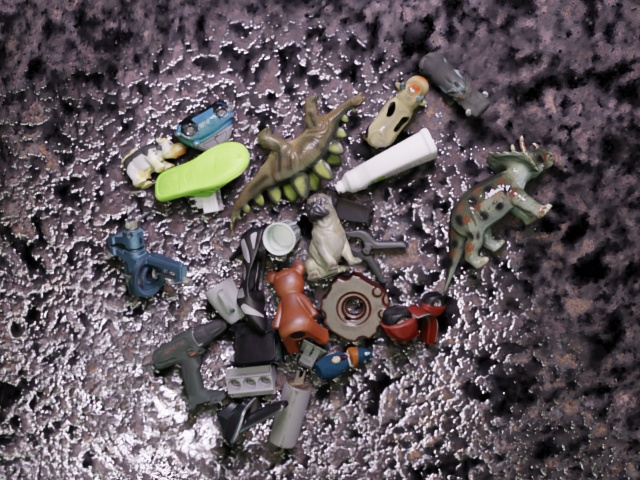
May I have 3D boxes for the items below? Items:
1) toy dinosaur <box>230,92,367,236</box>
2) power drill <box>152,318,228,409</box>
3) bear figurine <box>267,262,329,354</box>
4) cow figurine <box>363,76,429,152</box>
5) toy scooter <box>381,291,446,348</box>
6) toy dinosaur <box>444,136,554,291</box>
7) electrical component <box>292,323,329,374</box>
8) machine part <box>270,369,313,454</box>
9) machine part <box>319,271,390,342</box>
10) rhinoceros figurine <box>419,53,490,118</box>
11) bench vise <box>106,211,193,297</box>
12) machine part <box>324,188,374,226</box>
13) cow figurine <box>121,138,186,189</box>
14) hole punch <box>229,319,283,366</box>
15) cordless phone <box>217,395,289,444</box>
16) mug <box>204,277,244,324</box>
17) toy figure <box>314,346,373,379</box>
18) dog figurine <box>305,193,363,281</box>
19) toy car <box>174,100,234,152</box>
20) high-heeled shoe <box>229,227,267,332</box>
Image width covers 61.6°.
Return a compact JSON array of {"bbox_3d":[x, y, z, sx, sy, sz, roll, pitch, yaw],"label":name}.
[{"bbox_3d":[-0.071,-0.194,1.316,0.471,0.105,0.198,-35,95,14],"label":"toy dinosaur"},{"bbox_3d":[-0.319,0.332,1.422,0.232,0.086,0.207,-20,98,11],"label":"power drill"},{"bbox_3d":[-0.064,0.165,1.352,0.120,0.131,0.196,-22,49,10],"label":"bear figurine"},{"bbox_3d":[0.180,-0.298,1.257,0.085,0.127,0.195,38,102,-2],"label":"cow figurine"},{"bbox_3d":[0.237,0.214,1.326,0.184,0.075,0.135,-18,110,-21],"label":"toy scooter"},{"bbox_3d":[0.391,-0.070,1.269,0.405,0.131,0.192,-42,78,14],"label":"toy dinosaur"},{"bbox_3d":[-0.014,0.278,1.393,0.075,0.048,0.119,31,101,2],"label":"electrical component"},{"bbox_3d":[-0.076,0.451,1.407,0.079,0.079,0.243,15,98,5],"label":"machine part"},{"bbox_3d":[0.086,0.169,1.362,0.179,0.056,0.179,1,97,8],"label":"machine part"},{"bbox_3d":[0.313,-0.361,1.241,0.073,0.112,0.190,-44,82,8],"label":"rhinoceros figurine"},{"bbox_3d":[-0.426,0.057,1.371,0.241,0.129,0.223,15,107,23],"label":"bench vise"},{"bbox_3d":[0.068,-0.079,1.343,0.139,0.039,0.084,19,94,6],"label":"machine part"},{"bbox_3d":[-0.425,-0.213,1.377,0.167,0.068,0.098,-36,85,9],"label":"cow figurine"},{"bbox_3d":[-0.158,0.270,1.400,0.142,0.092,0.116,-8,67,11],"label":"hole punch"},{"bbox_3d":[-0.156,0.436,1.378,0.184,0.146,0.088,-26,85,12],"label":"cordless phone"},{"bbox_3d":[-0.233,0.160,1.378,0.081,0.109,0.107,-34,96,-15],"label":"mug"},{"bbox_3d":[0.062,0.305,1.364,0.154,0.064,0.058,-17,83,-24],"label":"toy figure"},{"bbox_3d":[0.001,-0.005,1.330,0.172,0.121,0.190,-31,75,42],"label":"dog figurine"},{"bbox_3d":[-0.276,-0.274,1.339,0.162,0.109,0.102,-28,116,-1],"label":"toy car"},{"bbox_3d":[-0.148,0.094,1.355,0.145,0.086,0.249,-34,74,27],"label":"high-heeled shoe"}]
